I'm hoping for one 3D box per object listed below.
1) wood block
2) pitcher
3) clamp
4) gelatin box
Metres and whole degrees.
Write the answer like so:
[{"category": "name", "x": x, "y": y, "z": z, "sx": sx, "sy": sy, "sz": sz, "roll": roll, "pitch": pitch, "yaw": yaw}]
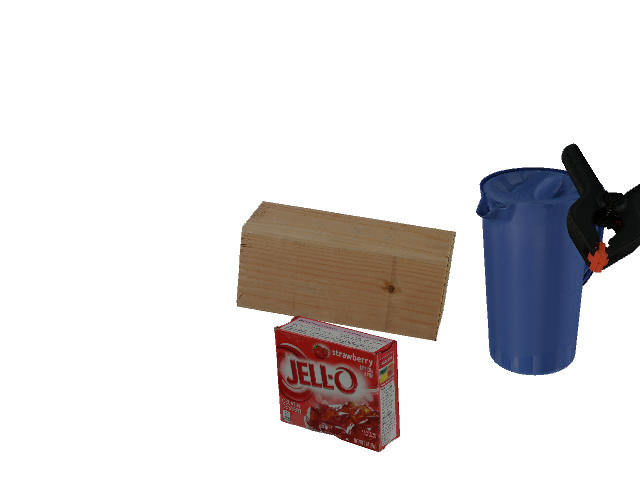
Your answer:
[{"category": "wood block", "x": 0.027, "y": 0.030, "z": 1.093, "sx": 0.206, "sy": 0.091, "sz": 0.090, "roll": 10, "pitch": 22, "yaw": 9}, {"category": "pitcher", "x": 0.273, "y": 0.036, "z": 1.322, "sx": 0.149, "sy": 0.243, "sz": 0.145, "roll": 3, "pitch": 23, "yaw": 15}, {"category": "clamp", "x": 0.292, "y": -0.039, "z": 1.113, "sx": 0.120, "sy": 0.039, "sz": 0.171, "roll": 18, "pitch": 45, "yaw": 21}, {"category": "gelatin box", "x": 0.010, "y": 0.098, "z": 0.735, "sx": 0.089, "sy": 0.073, "sz": 0.030, "roll": 11, "pitch": 23, "yaw": 36}]
